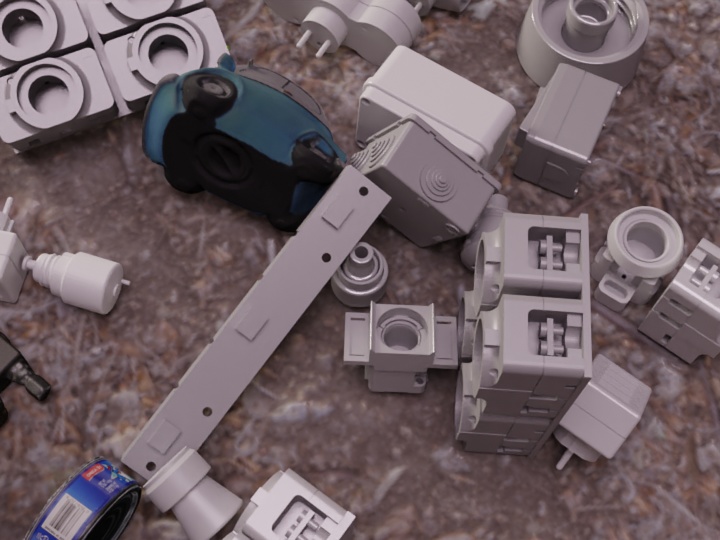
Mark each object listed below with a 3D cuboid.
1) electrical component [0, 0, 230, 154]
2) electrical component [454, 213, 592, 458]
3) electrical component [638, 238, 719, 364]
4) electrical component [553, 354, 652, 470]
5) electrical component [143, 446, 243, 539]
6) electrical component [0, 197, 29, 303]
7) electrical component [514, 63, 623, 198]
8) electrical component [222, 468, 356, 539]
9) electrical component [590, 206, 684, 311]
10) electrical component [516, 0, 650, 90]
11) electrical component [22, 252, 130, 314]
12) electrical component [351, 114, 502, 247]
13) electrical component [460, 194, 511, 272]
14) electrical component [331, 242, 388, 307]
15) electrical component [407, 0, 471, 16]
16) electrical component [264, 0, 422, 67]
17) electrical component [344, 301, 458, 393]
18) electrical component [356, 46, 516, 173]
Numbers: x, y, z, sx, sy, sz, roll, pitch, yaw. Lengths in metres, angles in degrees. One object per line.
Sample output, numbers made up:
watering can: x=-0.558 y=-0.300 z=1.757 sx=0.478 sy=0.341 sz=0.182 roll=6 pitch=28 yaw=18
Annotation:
electrical component: x=-0.207 y=-0.176 z=0.852 sx=0.186 sy=0.060 sz=0.105 roll=-21 pitch=92 yaw=-8
electrical component: x=0.103 y=0.049 z=0.720 sx=0.060 sy=0.186 sz=0.105 roll=4 pitch=66 yaw=0
electrical component: x=0.251 y=0.027 z=0.789 sx=0.056 sy=0.089 sz=0.050 roll=35 pitch=69 yaw=13
electrical component: x=0.163 y=0.110 z=0.762 sx=0.047 sy=0.083 sz=0.075 roll=35 pitch=107 yaw=13
electrical component: x=-0.114 y=0.154 z=0.734 sx=0.045 sy=0.045 sz=0.055 roll=-43 pitch=92 yaw=-19
electrical component: x=-0.285 y=-0.023 z=0.813 sx=0.066 sy=0.047 sz=0.076 roll=11 pitch=66 yaw=3
electrical component: x=0.165 y=-0.118 z=0.866 sx=0.061 sy=0.061 sz=0.096 roll=23 pitch=67 yaw=8
electrical component: x=-0.073 y=0.209 z=0.694 sx=0.062 sy=0.089 sz=0.150 roll=34 pitch=69 yaw=12
electrical component: x=0.214 y=-0.013 z=0.823 sx=0.058 sy=0.057 sz=0.078 roll=32 pitch=68 yaw=12
electrical component: x=0.190 y=-0.204 z=0.906 sx=0.108 sy=0.060 sz=0.108 roll=1 pitch=66 yaw=-2
electrical component: x=-0.215 y=0.006 z=0.807 sx=0.078 sy=0.040 sz=0.040 roll=16 pitch=66 yaw=5
electrical component: x=0.043 y=-0.063 z=0.809 sx=0.100 sy=0.100 sz=0.048 roll=37 pitch=72 yaw=-14
electrical component: x=0.104 y=-0.029 z=0.834 sx=0.048 sy=0.048 sz=0.062 roll=9 pitch=59 yaw=2
electrical component: x=0.000 y=0.000 z=0.806 sx=0.043 sy=0.062 sz=0.043 roll=1 pitch=66 yaw=-2
electrical component: x=0.054 y=-0.247 z=0.929 sx=0.077 sy=0.044 sz=0.079 roll=30 pitch=68 yaw=11
electrical component: x=-0.025 y=-0.208 z=0.904 sx=0.138 sy=0.052 sz=0.073 roll=28 pitch=68 yaw=10
electrical component: x=0.029 y=0.058 z=0.780 sx=0.081 sy=0.063 sz=0.042 roll=3 pitch=54 yaw=0
electrical component: x=0.057 y=-0.113 z=0.851 sx=0.113 sy=0.078 sz=0.057 roll=31 pitch=65 yaw=11
